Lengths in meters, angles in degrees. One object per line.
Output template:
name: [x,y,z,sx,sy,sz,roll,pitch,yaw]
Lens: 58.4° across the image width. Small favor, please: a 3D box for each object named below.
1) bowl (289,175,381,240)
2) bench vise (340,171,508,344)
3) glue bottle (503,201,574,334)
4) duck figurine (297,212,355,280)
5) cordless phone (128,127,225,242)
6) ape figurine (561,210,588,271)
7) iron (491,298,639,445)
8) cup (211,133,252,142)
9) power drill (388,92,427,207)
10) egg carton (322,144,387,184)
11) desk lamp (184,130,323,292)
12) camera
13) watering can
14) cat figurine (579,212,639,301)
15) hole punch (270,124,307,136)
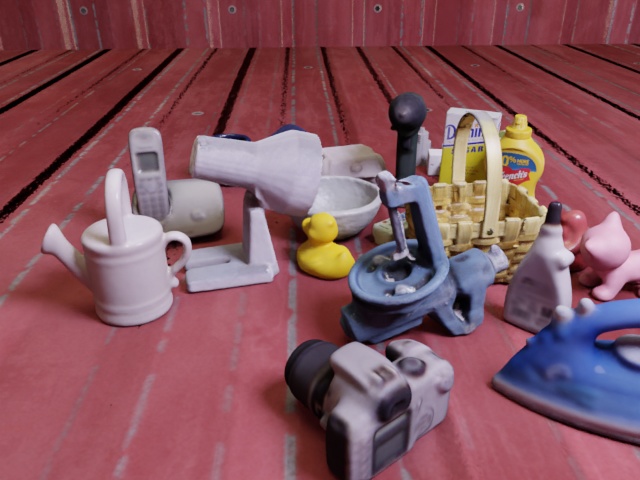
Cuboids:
bowl: [0.020,-0.046,0.957,0.167,0.075,0.167,0,28,0]
bench vise: [0.122,0.012,0.687,0.208,0.220,0.121,-17,32,-29]
glue bottle: [0.272,0.034,0.695,0.077,0.173,0.037,23,36,38]
duck figurine: [0.008,0.003,0.850,0.078,0.086,0.104,-21,34,-34]
cordless phone: [-0.234,-0.092,0.926,0.148,0.185,0.094,-9,29,-15]
ape figurine: [0.371,-0.003,0.852,0.076,0.092,0.078,13,30,24]
iron: [0.314,0.114,0.575,0.258,0.141,0.119,6,28,11]
cup: [-0.169,-0.155,1.144,0.117,0.095,0.092,17,32,29]
power drill: [0.159,-0.172,1.052,0.075,0.208,0.230,5,28,10]
egg carton: [0.054,-0.145,1.152,0.150,0.069,0.107,-9,29,-16]
desk lamp: [-0.099,-0.048,0.811,0.203,0.214,0.117,-8,29,-15]
camera: [0.040,0.140,0.570,0.143,0.101,0.136,-22,34,-35]
watering can: [-0.257,0.006,0.729,0.173,0.194,0.100,-16,31,-27]
cat figurine: [0.407,0.019,0.782,0.128,0.118,0.067,-3,28,-5]
hole punch: [-0.079,-0.191,1.217,0.101,0.091,0.108,-18,32,-30]
